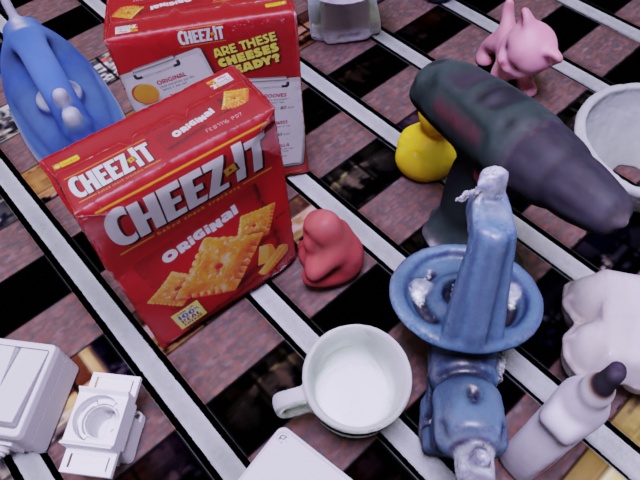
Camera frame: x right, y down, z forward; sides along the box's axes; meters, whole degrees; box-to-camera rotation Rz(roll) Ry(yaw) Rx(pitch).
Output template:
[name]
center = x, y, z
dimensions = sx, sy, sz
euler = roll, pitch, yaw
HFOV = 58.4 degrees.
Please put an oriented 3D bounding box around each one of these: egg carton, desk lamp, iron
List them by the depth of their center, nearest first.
[egg carton]
center = 0.286, 0.086, 0.498
dimensions = 0.150, 0.069, 0.107
euler = 10, 57, 9
[iron]
center = -0.286, -0.154, 0.638
dimensions = 0.119, 0.141, 0.257
euler = -30, 60, -17
[desk lamp]
center = 0.026, -0.356, 0.717
dimensions = 0.118, 0.214, 0.203
euler = -6, 56, -1

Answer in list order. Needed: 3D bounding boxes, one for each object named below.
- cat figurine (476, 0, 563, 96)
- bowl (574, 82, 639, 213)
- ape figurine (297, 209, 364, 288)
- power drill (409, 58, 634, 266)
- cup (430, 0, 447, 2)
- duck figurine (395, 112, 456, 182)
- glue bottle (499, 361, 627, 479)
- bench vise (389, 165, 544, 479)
[cat figurine]
center = 0.238, -0.233, 0.685
dimensions = 0.067, 0.118, 0.127
euler = -6, 56, -1
[bowl]
center = 0.346, -0.085, 0.607
dimensions = 0.167, 0.075, 0.167
euler = -1, 56, 2
[ape figurine]
center = 0.005, 0.002, 0.552
dimensions = 0.076, 0.092, 0.078
euler = 19, 59, 14
[power drill]
center = 0.154, -0.044, 0.507
dimensions = 0.076, 0.208, 0.229
euler = -24, 59, -13
[cup]
center = 0.157, -0.386, 0.804
dimensions = 0.117, 0.095, 0.091
euler = 0, 56, 2
[duck figurine]
center = 0.127, -0.123, 0.634
dimensions = 0.077, 0.086, 0.105
euler = 30, 62, 20
[glue bottle]
center = 0.181, 0.126, 0.413
dimensions = 0.078, 0.173, 0.037
euler = -34, 61, -19
[bench vise]
center = 0.125, 0.064, 0.429
dimensions = 0.121, 0.220, 0.207
euler = -13, 57, -6
